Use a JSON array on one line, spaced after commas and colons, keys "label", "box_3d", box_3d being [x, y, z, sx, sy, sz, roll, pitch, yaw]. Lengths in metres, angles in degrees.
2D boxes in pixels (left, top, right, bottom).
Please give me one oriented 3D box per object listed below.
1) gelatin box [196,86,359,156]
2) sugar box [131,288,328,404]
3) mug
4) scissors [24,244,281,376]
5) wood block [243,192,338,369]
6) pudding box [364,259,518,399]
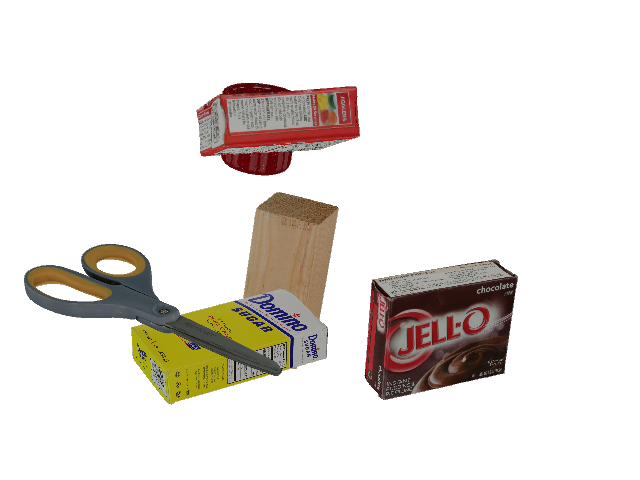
[{"label": "gelatin box", "box_3d": [-0.026, -0.065, 0.585, 0.073, 0.030, 0.089, -5, 3, -14]}, {"label": "sugar box", "box_3d": [-0.090, 0.102, 1.069, 0.176, 0.048, 0.093, -16, 33, -26]}, {"label": "mug", "box_3d": [-0.066, -0.130, 1.226, 0.093, 0.081, 0.117, 16, 27, 13]}, {"label": "scissors", "box_3d": [-0.104, 0.042, 0.729, 0.202, 0.016, 0.096, 13, 30, 15]}, {"label": "wood block", "box_3d": [-0.045, 0.052, 1.423, 0.090, 0.206, 0.090, 15, 21, 13]}, {"label": "pudding box", "box_3d": [0.092, 0.067, 0.826, 0.113, 0.090, 0.039, -10, 30, -23]}]
